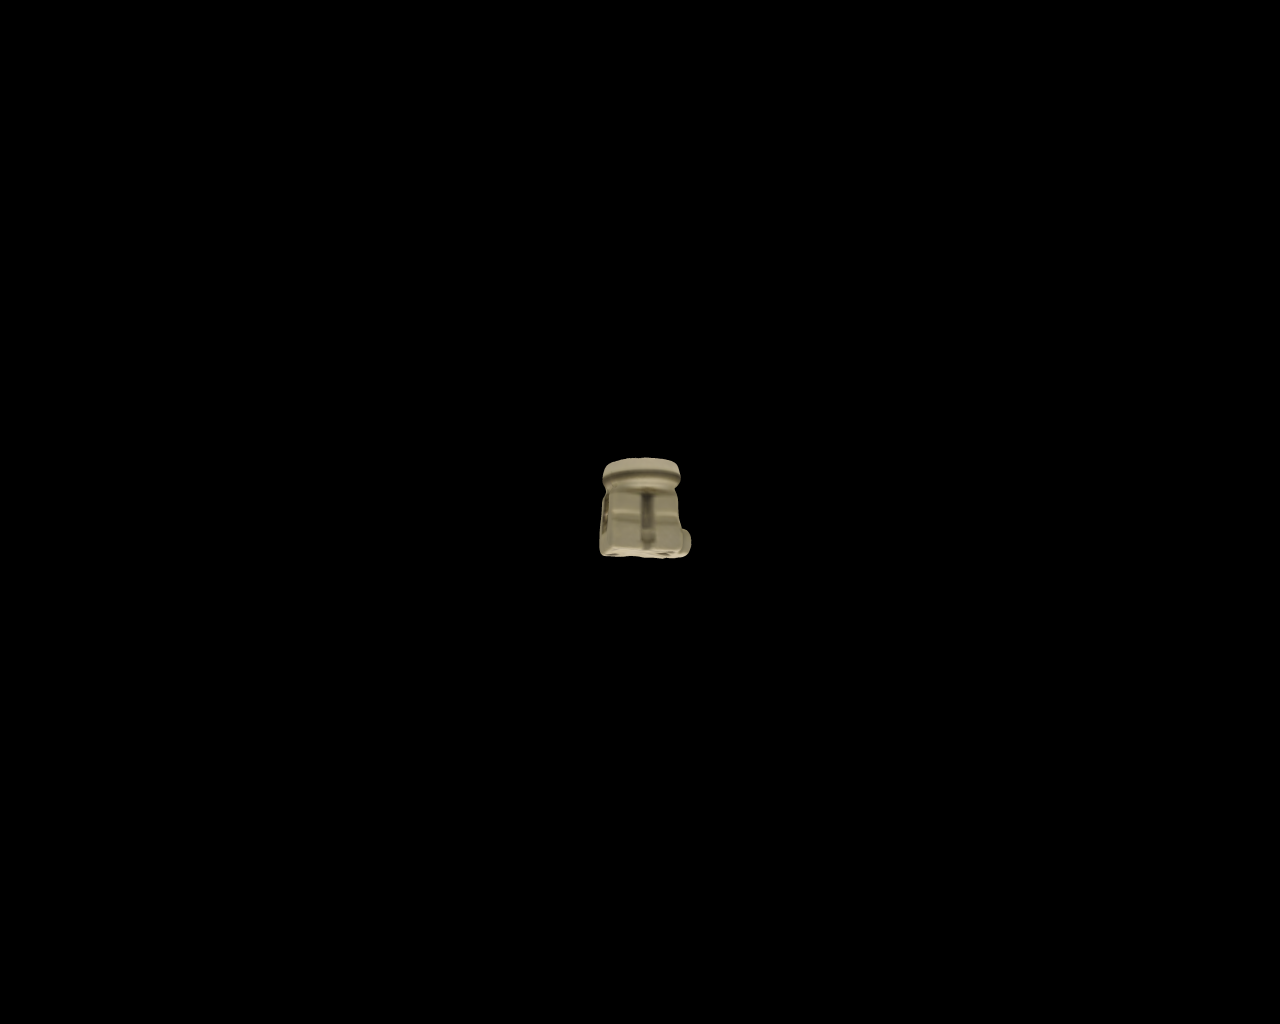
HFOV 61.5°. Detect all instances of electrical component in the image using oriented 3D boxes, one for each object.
[{"bbox_3d":[0.001,-0.003,0.650,0.066,0.055,0.048,3,-11,-16],"label":"electrical component"}]
